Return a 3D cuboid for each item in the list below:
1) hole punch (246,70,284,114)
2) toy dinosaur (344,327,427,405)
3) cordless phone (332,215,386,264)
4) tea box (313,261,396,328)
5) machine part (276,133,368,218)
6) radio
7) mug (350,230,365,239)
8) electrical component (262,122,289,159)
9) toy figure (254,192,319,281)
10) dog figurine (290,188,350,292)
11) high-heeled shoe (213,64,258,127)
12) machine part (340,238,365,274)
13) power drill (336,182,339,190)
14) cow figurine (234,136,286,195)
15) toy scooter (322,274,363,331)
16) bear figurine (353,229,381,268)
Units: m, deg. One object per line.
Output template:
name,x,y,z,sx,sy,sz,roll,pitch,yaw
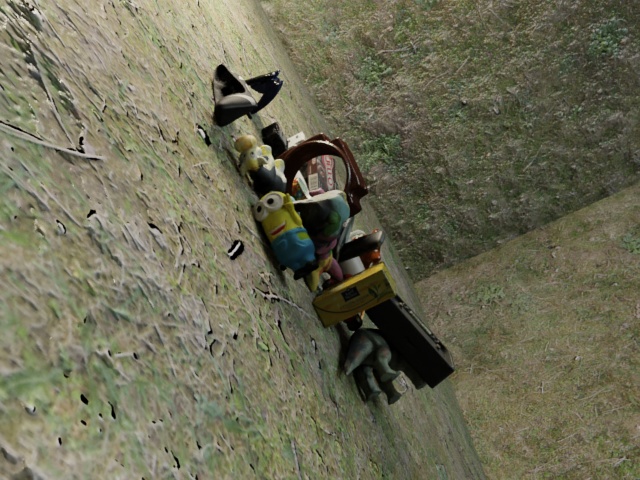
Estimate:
hole punch,-0.151,-0.401,1.448,0.142,0.116,0.092,-79,150,-72
toy dinosaur,0.129,0.266,1.245,0.404,0.131,0.192,42,12,-52
cordless phone,0.082,-0.011,1.267,0.088,0.184,0.146,50,42,-24
tea box,0.077,0.117,1.168,0.068,0.170,0.098,63,12,-4
machine part,-0.005,-0.131,1.262,0.201,0.201,0.087,68,14,18
radio,0.210,0.220,1.246,0.229,0.073,0.131,50,12,6
mug,0.083,0.007,1.640,0.107,0.109,0.081,16,48,-59
electrical component,-0.121,-0.277,1.464,0.074,0.048,0.119,59,14,-29
toy figure,-0.066,-0.010,1.034,0.180,0.082,0.089,59,-10,13
dog figurine,0.004,0.005,1.138,0.192,0.108,0.219,18,-54,59
high-heeled shoe,-0.198,-0.318,1.122,0.145,0.086,0.249,59,8,-5
machine part,0.079,0.066,1.544,0.243,0.079,0.079,66,11,6
power drill,0.031,-0.125,1.782,0.232,0.086,0.207,61,19,-2
cow figurine,-0.123,-0.143,1.110,0.167,0.068,0.098,41,32,-62
toy scooter,0.052,0.124,1.299,0.135,0.075,0.184,52,16,-23
bear figurine,0.156,0.077,1.616,0.132,0.120,0.195,45,-40,38
